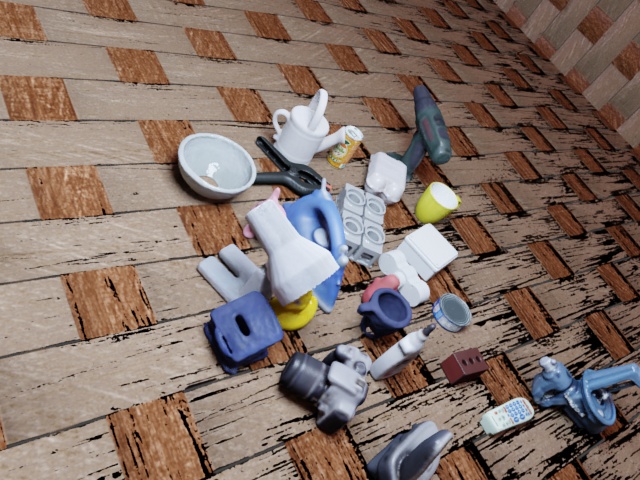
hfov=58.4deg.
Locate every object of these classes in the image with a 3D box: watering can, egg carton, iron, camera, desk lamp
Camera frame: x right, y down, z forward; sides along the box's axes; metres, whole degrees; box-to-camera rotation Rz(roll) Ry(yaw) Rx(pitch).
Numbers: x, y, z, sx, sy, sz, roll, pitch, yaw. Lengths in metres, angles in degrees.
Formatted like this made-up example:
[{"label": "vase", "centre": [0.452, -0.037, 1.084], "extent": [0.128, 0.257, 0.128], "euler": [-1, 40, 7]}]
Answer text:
[{"label": "watering can", "centre": [-0.022, -0.270, 1.357], "extent": [0.173, 0.194, 0.100], "euler": [3, 51, -32]}, {"label": "egg carton", "centre": [0.168, -0.160, 1.479], "extent": [0.107, 0.069, 0.150], "euler": [26, 42, -12]}, {"label": "iron", "centre": [0.011, 0.004, 1.166], "extent": [0.119, 0.141, 0.258], "euler": [3, 51, -32]}, {"label": "camera", "centre": [0.012, 0.233, 0.987], "extent": [0.137, 0.100, 0.143], "euler": [31, 41, -6]}, {"label": "desk lamp", "centre": [-0.091, 0.043, 1.007], "extent": [0.203, 0.213, 0.118], "euler": [44, 42, 9]}]

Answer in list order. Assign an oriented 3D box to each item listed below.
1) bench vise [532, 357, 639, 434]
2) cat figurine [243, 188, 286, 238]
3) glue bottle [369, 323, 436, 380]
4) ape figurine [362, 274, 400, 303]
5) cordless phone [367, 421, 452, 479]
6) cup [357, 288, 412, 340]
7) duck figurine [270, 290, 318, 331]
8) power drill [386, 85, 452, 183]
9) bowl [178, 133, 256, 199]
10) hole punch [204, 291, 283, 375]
[{"label": "bench vise", "centre": [0.572, 0.313, 1.205], "extent": [0.208, 0.219, 0.121], "euler": [23, 43, -15]}, {"label": "cat figurine", "centre": [-0.102, -0.053, 1.160], "extent": [0.067, 0.117, 0.128], "euler": [24, 43, -13]}, {"label": "glue bottle", "centre": [0.162, 0.202, 1.063], "extent": [0.078, 0.173, 0.037], "euler": [-12, 60, -40]}, {"label": "ape figurine", "centre": [0.134, 0.107, 1.194], "extent": [0.076, 0.092, 0.077], "euler": [8, 48, -28]}, {"label": "cordless phone", "centre": [0.175, 0.345, 0.931], "extent": [0.094, 0.185, 0.148], "euler": [47, 42, 13]}, {"label": "cup", "centre": [0.111, 0.155, 1.131], "extent": [0.118, 0.095, 0.091], "euler": [5, 50, -31]}, {"label": "duck figurine", "centre": [-0.042, 0.117, 1.069], "extent": [0.105, 0.086, 0.077], "euler": [-7, 57, -38]}, {"label": "power drill", "centre": [0.258, -0.268, 1.535], "extent": [0.076, 0.208, 0.229], "euler": [0, 52, -34]}, {"label": "bowl", "centre": [-0.222, -0.141, 1.192], "extent": [0.168, 0.074, 0.167], "euler": [19, 44, -19]}, {"label": "hole punch", "centre": [-0.130, 0.155, 0.971], "extent": [0.101, 0.091, 0.108], "euler": [-13, 60, -41]}]
